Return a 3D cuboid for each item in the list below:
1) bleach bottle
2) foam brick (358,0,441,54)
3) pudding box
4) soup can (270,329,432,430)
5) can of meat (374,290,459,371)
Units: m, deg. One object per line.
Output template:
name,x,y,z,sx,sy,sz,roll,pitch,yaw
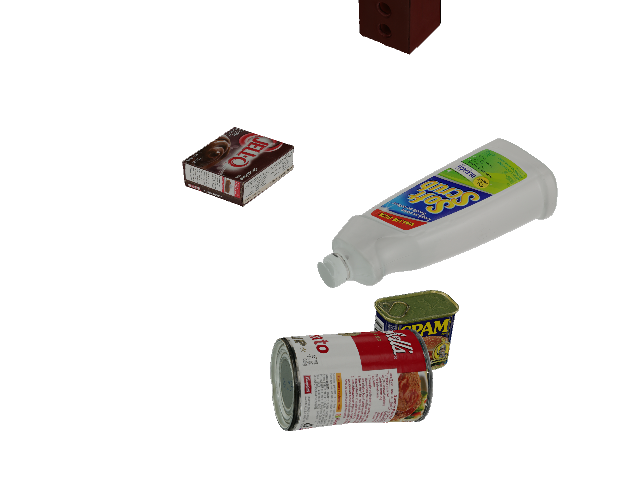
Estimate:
bleach bottle,0.113,-0.016,1.081,0.250,0.068,0.103,-28,45,-21
foam brick,0.066,-0.203,0.877,0.053,0.051,0.078,27,-33,24
pudding box,-0.098,-0.091,1.290,0.090,0.039,0.113,19,39,25
soup can,0.021,0.100,0.768,0.102,0.068,0.069,-2,0,-17
can of meat,0.113,0.115,1.310,0.102,0.084,0.057,-7,29,-24
